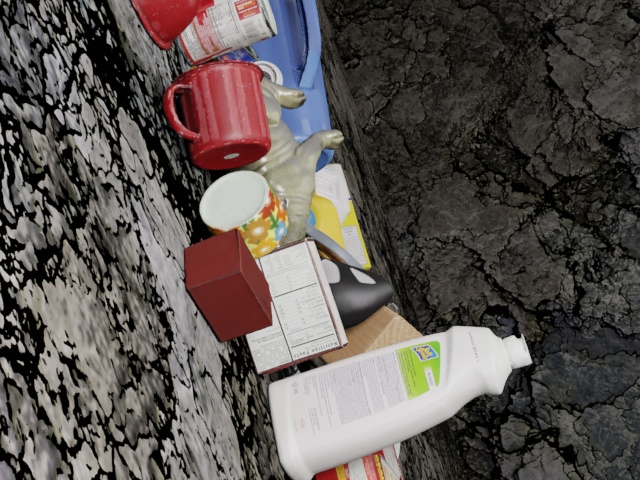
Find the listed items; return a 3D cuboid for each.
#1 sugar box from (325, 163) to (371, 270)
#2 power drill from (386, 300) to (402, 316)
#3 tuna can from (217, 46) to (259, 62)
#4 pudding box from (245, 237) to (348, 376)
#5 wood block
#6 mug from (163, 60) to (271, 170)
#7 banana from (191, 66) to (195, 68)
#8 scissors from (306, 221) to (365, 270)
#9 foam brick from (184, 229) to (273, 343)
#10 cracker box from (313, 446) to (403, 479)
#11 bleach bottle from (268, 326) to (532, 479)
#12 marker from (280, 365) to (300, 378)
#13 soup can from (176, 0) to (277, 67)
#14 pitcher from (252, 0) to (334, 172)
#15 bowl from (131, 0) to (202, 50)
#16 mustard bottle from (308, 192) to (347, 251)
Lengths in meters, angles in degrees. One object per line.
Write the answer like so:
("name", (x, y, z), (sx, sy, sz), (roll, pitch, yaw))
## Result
("sugar box", (0.024, -0.022, 1.662), (0.093, 0.048, 0.176), (134, -54, -62))
("power drill", (0.092, 0.186, 1.541), (0.185, 0.057, 0.187), (131, -52, -69))
("tuna can", (-0.112, -0.237, 1.279), (0.086, 0.034, 0.086), (48, 10, -12))
("pudding box", (-0.033, 0.064, 1.029), (0.039, 0.090, 0.113), (-2, 73, -81))
("wood block", (0.054, 0.120, 1.186), (0.090, 0.091, 0.206), (42, -3, -17))
("mug", (-0.101, -0.120, 1.033), (0.117, 0.093, 0.081), (4, 69, -48))
("banana", (-0.107, -0.170, 1.250), (0.197, 0.037, 0.069), (-47, 118, -81))
("scissors", (-0.029, -0.020, 1.248), (0.202, 0.016, 0.096), (40, -12, 8))
("foam brick", (-0.078, 0.040, 0.914), (0.053, 0.051, 0.078), (-98, 167, -47))
("cracker box", (0.048, 0.272, 1.189), (0.213, 0.072, 0.164), (52, 21, -70))
("bleach bottle", (0.080, 0.149, 1.021), (0.068, 0.251, 0.102), (60, 14, -54))
("marker", (-0.047, 0.101, 1.110), (0.020, 0.020, 0.121), (-90, 160, -66))
("soup can", (-0.106, -0.240, 1.177), (0.068, 0.102, 0.068), (-19, 90, -82))
("pitcher", (-0.050, -0.209, 1.375), (0.149, 0.145, 0.243), (56, 20, -65))
("bowl", (-0.159, -0.276, 1.069), (0.162, 0.055, 0.162), (-19, 90, -82))
("mustard bottle", (-0.009, 0.002, 1.360), (0.096, 0.058, 0.191), (-49, -133, 44))
